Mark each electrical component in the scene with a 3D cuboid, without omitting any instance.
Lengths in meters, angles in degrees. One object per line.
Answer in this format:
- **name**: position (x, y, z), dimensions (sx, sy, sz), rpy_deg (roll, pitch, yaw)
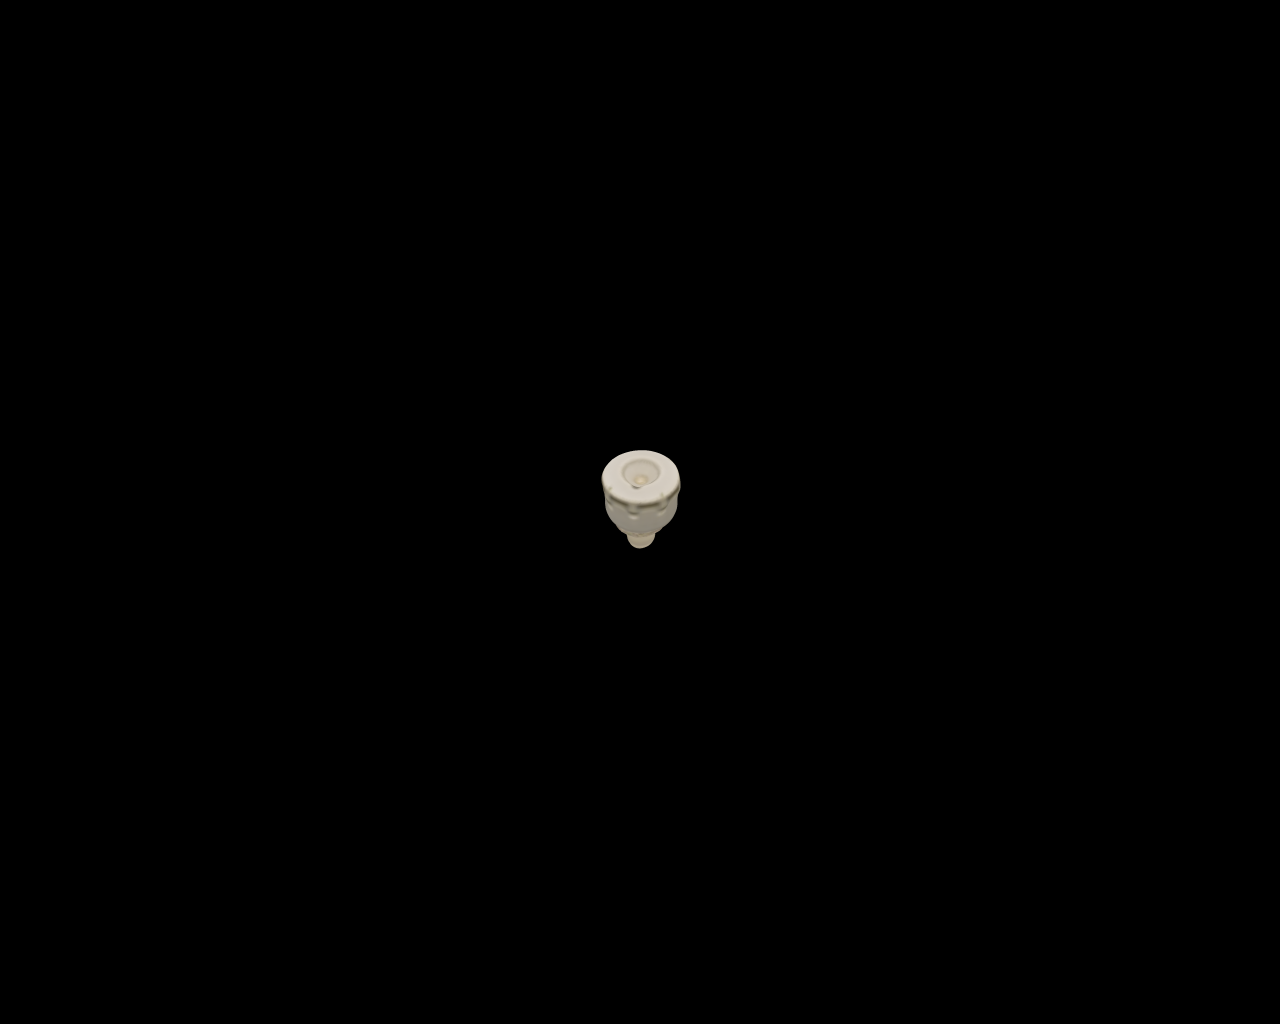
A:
- **electrical component**: position (0.001, -0.003, 0.650), dimensions (0.048, 0.062, 0.048), rpy_deg (0, 45, 0)
